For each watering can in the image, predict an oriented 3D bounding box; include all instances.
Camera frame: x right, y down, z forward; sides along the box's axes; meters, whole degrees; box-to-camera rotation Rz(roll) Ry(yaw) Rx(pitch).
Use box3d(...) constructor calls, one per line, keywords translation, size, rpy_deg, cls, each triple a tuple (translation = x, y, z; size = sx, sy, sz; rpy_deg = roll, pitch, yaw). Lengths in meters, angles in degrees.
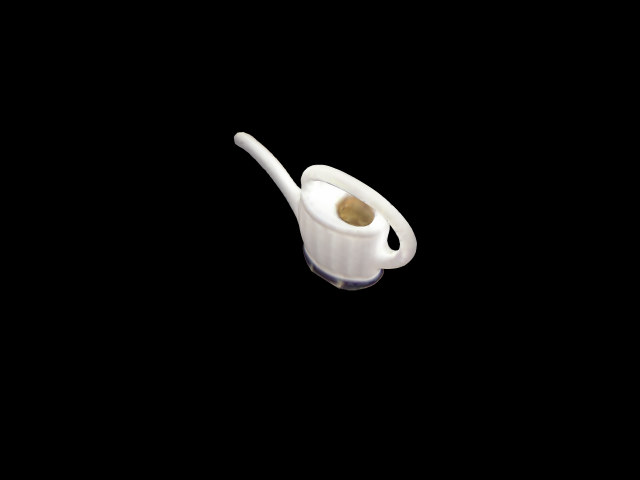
box3d(translation=(0.003, -0.043, 0.850), size=(0.350, 0.219, 0.106), rpy_deg=(31, 56, 24), cls="watering can")
